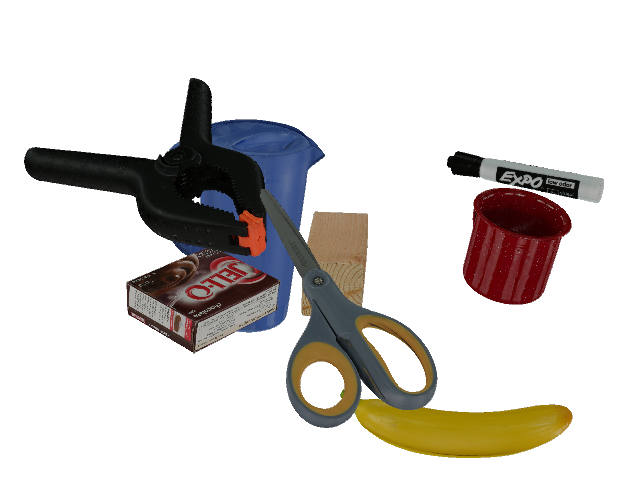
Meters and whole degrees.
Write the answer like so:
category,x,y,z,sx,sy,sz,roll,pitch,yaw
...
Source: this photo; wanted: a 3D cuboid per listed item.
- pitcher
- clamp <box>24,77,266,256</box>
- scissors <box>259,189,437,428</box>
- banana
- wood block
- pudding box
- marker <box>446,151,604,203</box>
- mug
category,x,y,z,sx,sy,sz,roll,pitch,yaw
pitcher,-0.096,-0.017,1.284,0.149,0.243,0.144,19,27,28
clamp,-0.100,-0.055,0.798,0.164,0.036,0.210,-35,48,-30
scissors,-0.012,0.042,0.664,0.096,0.016,0.202,-31,53,-25
banana,0.116,0.150,0.879,0.197,0.037,0.069,7,36,-3
wood block,0.025,0.034,1.651,0.091,0.090,0.206,3,23,3
pudding box,-0.106,0.051,0.973,0.090,0.039,0.113,24,34,32
marker,0.155,-0.050,0.818,0.121,0.020,0.020,14,6,24
mug,0.178,0.001,1.029,0.093,0.081,0.117,-6,35,-24
